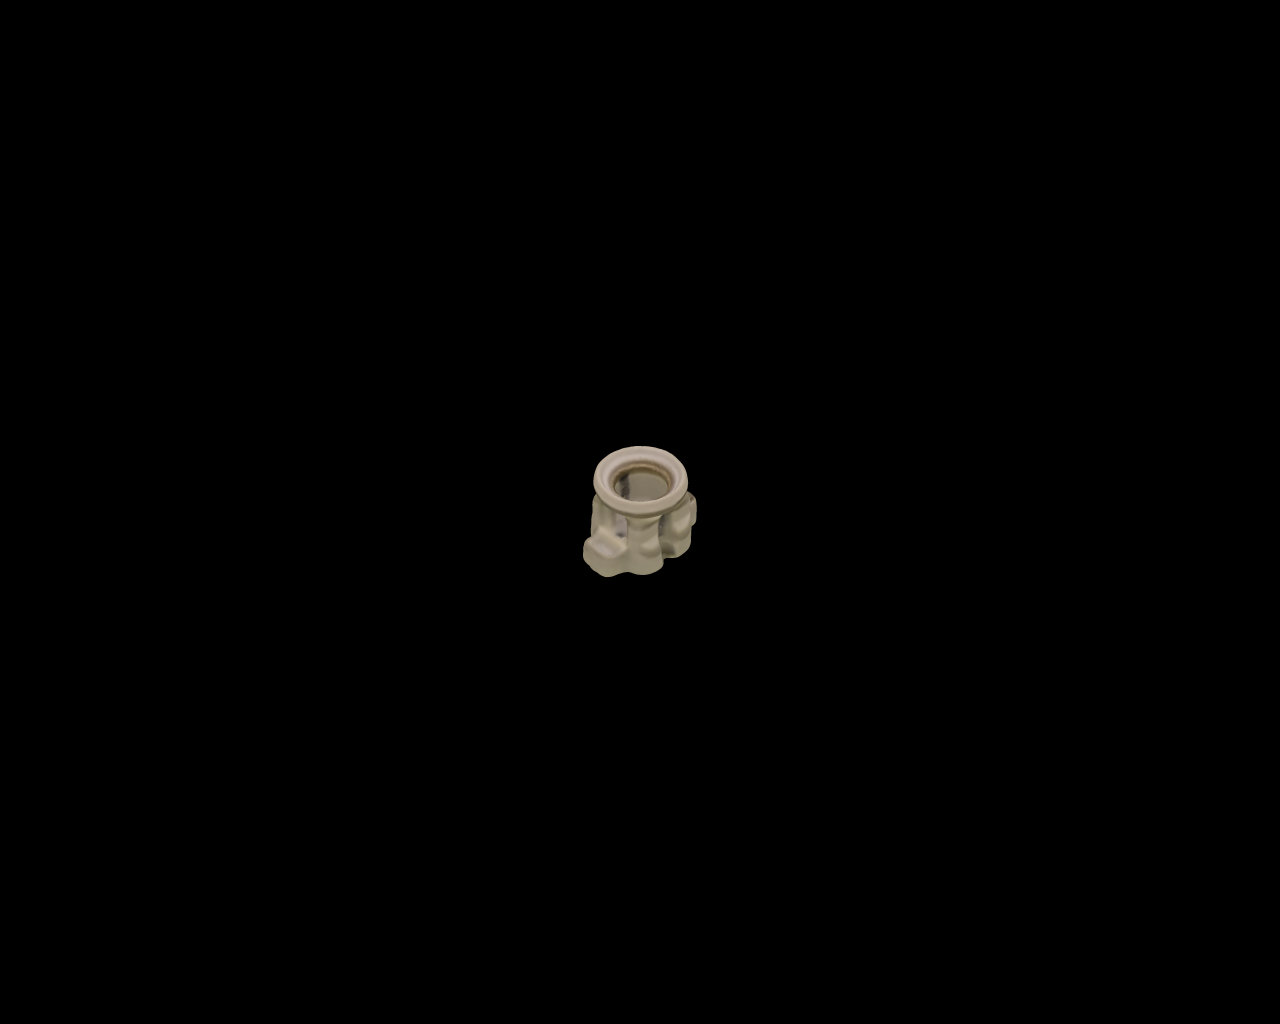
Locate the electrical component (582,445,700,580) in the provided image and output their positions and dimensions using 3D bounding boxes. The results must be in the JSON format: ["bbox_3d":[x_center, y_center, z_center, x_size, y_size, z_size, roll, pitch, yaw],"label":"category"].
[{"bbox_3d":[0.001,-0.003,0.650,0.078,0.056,0.058,-31,51,-30],"label":"electrical component"}]
